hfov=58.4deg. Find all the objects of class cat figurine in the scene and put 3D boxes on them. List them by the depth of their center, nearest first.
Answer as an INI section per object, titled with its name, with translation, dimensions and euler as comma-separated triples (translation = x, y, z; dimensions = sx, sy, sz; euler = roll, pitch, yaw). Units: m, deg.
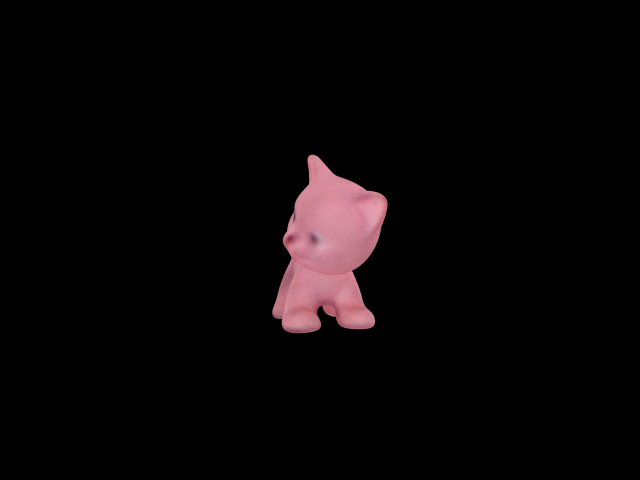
[cat figurine]
translation = 0.004, 0.001, 0.400
dimensions = 0.067, 0.118, 0.127
euler = 0, 0, -13
